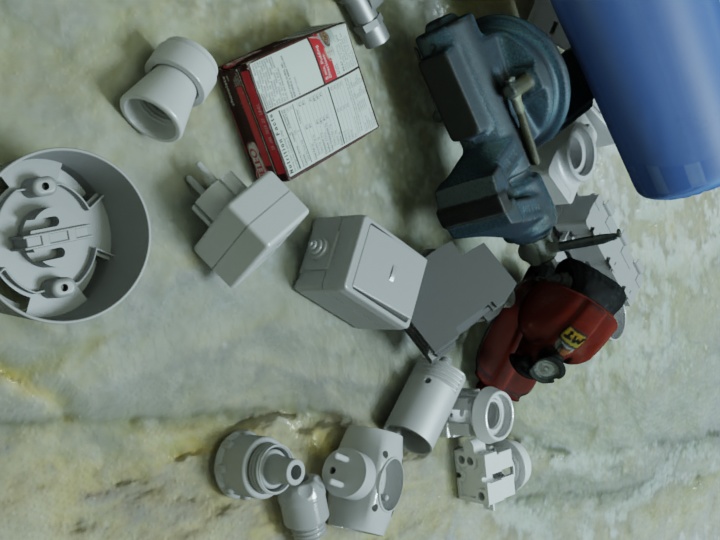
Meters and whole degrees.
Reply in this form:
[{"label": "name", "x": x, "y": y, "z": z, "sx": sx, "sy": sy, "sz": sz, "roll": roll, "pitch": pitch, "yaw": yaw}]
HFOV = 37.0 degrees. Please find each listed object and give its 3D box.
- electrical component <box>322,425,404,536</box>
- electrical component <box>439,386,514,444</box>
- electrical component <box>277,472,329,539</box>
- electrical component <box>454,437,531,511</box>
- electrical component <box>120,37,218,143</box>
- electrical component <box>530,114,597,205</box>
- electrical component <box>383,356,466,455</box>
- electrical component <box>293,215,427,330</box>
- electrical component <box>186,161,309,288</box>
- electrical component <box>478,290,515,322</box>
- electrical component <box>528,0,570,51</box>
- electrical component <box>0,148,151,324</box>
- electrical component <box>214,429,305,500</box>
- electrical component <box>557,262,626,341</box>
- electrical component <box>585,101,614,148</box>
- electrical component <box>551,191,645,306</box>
[{"label": "electrical component", "x": -0.003, "y": 0.155, "z": 0.809, "sx": 0.079, "sy": 0.044, "sz": 0.077, "roll": 37, "pitch": 61, "yaw": -57}, {"label": "electrical component", "x": 0.097, "y": 0.123, "z": 0.918, "sx": 0.066, "sy": 0.055, "sz": 0.048, "roll": -4, "pitch": 91, "yaw": -48}, {"label": "electrical component", "x": -0.039, "y": 0.181, "z": 0.782, "sx": 0.035, "sy": 0.035, "sz": 0.061, "roll": -23, "pitch": 107, "yaw": -46}, {"label": "electrical component", "x": 0.117, "y": 0.176, "z": 0.947, "sx": 0.055, "sy": 0.048, "sz": 0.066, "roll": -10, "pitch": 96, "yaw": -40}, {"label": "electrical component", "x": -0.122, "y": -0.117, "z": 0.695, "sx": 0.045, "sy": 0.045, "sz": 0.055, "roll": 49, "pitch": 55, "yaw": -35}, {"label": "electrical component", "x": 0.188, "y": -0.110, "z": 1.026, "sx": 0.050, "sy": 0.056, "sz": 0.089, "roll": 47, "pitch": 56, "yaw": -36}, {"label": "electrical component", "x": 0.055, "y": 0.105, "z": 0.882, "sx": 0.043, "sy": 0.043, "sz": 0.081, "roll": 52, "pitch": 54, "yaw": -33}, {"label": "electrical component", "x": 0.000, "y": 0.000, "z": 0.812, "sx": 0.096, "sy": 0.061, "sz": 0.061, "roll": 34, "pitch": 64, "yaw": -42}, {"label": "electrical component", "x": -0.086, "y": -0.040, "z": 0.722, "sx": 0.076, "sy": 0.066, "sz": 0.047, "roll": 46, "pitch": 51, "yaw": -1}, {"label": "electrical component", "x": 0.103, "y": 0.023, "z": 0.923, "sx": 0.043, "sy": 0.062, "sz": 0.043, "roll": 2, "pitch": 87, "yaw": -48}, {"label": "electrical component", "x": 0.234, "y": -0.285, "z": 1.047, "sx": 0.150, "sy": 0.062, "sz": 0.089, "roll": -44, "pitch": 162, "yaw": -39}, {"label": "electrical component", "x": -0.179, "y": -0.019, "z": 0.614, "sx": 0.099, "sy": 0.064, "sz": 0.099, "roll": 2, "pitch": 87, "yaw": -48}, {"label": "electrical component", "x": -0.065, "y": 0.135, "z": 0.734, "sx": 0.048, "sy": 0.062, "sz": 0.048, "roll": 2, "pitch": 87, "yaw": -48}, {"label": "electrical component", "x": 0.205, "y": 0.029, "z": 1.024, "sx": 0.043, "sy": 0.077, "sz": 0.079, "roll": -30, "pitch": 110, "yaw": -44}, {"label": "electrical component", "x": 0.220, "y": -0.171, "z": 1.065, "sx": 0.096, "sy": 0.061, "sz": 0.061, "roll": 38, "pitch": 61, "yaw": -31}, {"label": "electrical component", "x": 0.228, "y": -0.017, "z": 1.062, "sx": 0.121, "sy": 0.063, "sz": 0.078, "roll": 55, "pitch": 52, "yaw": -31}]
